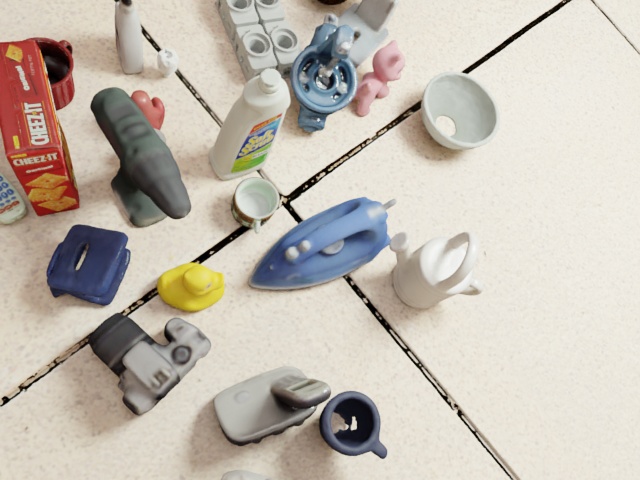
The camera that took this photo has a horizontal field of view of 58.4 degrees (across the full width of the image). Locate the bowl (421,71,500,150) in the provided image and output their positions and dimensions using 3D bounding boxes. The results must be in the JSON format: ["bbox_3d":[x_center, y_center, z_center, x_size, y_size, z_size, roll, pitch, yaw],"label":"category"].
[{"bbox_3d":[0.265,-0.243,1.133,0.168,0.074,0.167,6,70,-16],"label":"bowl"}]

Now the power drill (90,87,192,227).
[{"bbox_3d":[-0.259,-0.099,0.845,0.076,0.208,0.229,-29,82,-24],"label":"power drill"}]

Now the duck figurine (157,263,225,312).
[{"bbox_3d":[-0.194,0.065,0.876,0.105,0.086,0.077,2,71,-17],"label":"duck figurine"}]

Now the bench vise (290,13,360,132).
[{"bbox_3d":[0.006,-0.323,0.999,0.122,0.219,0.207,-6,74,-19],"label":"bench vise"}]

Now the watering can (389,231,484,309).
[{"bbox_3d":[0.195,0.045,0.946,0.173,0.193,0.101,5,70,-15],"label":"watering can"}]

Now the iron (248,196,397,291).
[{"bbox_3d":[0.009,0.003,0.931,0.259,0.141,0.118,-26,81,-23],"label":"iron"}]

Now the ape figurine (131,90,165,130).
[{"bbox_3d":[-0.291,-0.212,0.937,0.078,0.092,0.076,-7,74,-19],"label":"ape figurine"}]

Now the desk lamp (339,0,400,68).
[{"bbox_3d":[0.126,-0.470,1.091,0.118,0.213,0.203,39,65,-1],"label":"desk lamp"}]

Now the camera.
[{"bbox_3d":[-0.249,0.157,0.819,0.137,0.100,0.143,43,65,1],"label":"camera"}]

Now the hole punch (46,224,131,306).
[{"bbox_3d":[-0.340,0.035,0.838,0.101,0.091,0.109,19,67,-10],"label":"hole punch"}]

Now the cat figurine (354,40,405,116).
[{"bbox_3d":[0.113,-0.315,1.086,0.067,0.117,0.128,41,65,0],"label":"cat figurine"}]

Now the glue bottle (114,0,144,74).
[{"bbox_3d":[-0.314,-0.350,0.933,0.037,0.173,0.078,-16,77,-21],"label":"glue bottle"}]

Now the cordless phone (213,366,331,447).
[{"bbox_3d":[-0.066,0.230,0.805,0.148,0.185,0.094,-20,79,-22],"label":"cordless phone"}]

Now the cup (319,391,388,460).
[{"bbox_3d":[0.045,0.288,0.870,0.118,0.094,0.092,42,65,0],"label":"cup"}]

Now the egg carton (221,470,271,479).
[{"bbox_3d":[-0.081,0.392,0.808,0.150,0.069,0.107,20,67,-10],"label":"egg carton"}]
